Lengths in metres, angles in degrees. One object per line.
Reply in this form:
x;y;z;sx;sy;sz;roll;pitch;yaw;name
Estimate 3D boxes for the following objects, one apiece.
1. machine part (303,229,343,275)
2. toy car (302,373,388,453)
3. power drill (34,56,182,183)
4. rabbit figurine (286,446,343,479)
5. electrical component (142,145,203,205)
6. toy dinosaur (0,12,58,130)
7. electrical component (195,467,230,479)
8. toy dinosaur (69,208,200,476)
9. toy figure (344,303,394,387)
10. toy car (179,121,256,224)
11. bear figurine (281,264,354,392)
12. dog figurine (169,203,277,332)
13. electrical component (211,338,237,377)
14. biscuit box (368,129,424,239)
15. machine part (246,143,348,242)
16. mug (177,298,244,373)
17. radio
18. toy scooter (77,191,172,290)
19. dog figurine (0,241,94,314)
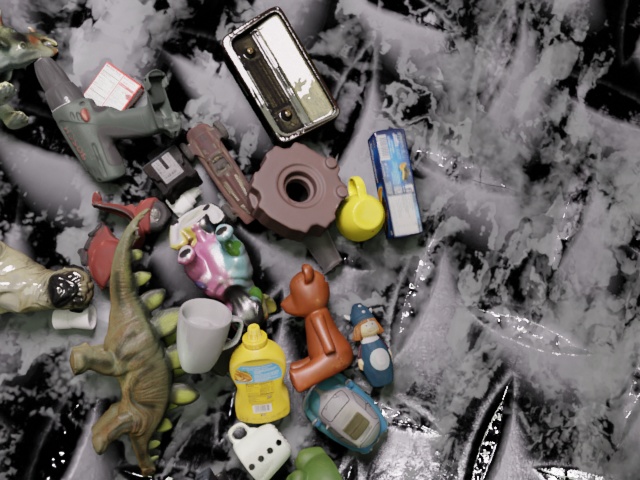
-0.002;-0.003;1.001;0.084;0.039;0.139;-25;89;-13;machine part
0.050;0.317;0.958;0.161;0.103;0.109;42;84;-1;toy car
-0.354;-0.221;0.907;0.207;0.086;0.231;-15;106;8;power drill
-0.039;0.456;0.908;0.170;0.159;0.121;-17;99;-16;rabbit figurine
-0.268;-0.128;0.947;0.075;0.047;0.119;-35;69;-8;electrical component
-0.625;-0.223;0.900;0.405;0.131;0.192;-44;80;-3;toy dinosaur
-0.170;0.460;0.916;0.058;0.115;0.134;-32;93;-10;electrical component
-0.308;0.189;0.899;0.198;0.105;0.470;-13;106;-25;toy dinosaur
0.095;0.191;0.995;0.064;0.058;0.154;-14;86;-46;toy figure
-0.173;-0.123;0.979;0.089;0.053;0.202;-33;91;-10;toy car
-0.023;0.148;0.950;0.132;0.120;0.195;-26;89;-4;bear figurine
-0.163;0.062;0.949;0.108;0.192;0.219;-32;125;-7;dog figurine
-0.174;0.205;0.958;0.093;0.021;0.063;56;48;-41;electrical component
0.141;-0.105;1.012;0.059;0.063;0.202;-10;88;-7;biscuit box
-0.040;-0.087;0.957;0.179;0.056;0.179;5;70;-14;machine part
-0.182;0.158;0.867;0.109;0.081;0.107;0;120;-37;mug
-0.076;-0.291;0.988;0.131;0.073;0.229;-31;91;-8;radio
-0.359;-0.010;0.938;0.135;0.075;0.184;31;80;-5;toy scooter
-0.489;0.054;0.907;0.190;0.121;0.172;-12;73;-20;dog figurine
